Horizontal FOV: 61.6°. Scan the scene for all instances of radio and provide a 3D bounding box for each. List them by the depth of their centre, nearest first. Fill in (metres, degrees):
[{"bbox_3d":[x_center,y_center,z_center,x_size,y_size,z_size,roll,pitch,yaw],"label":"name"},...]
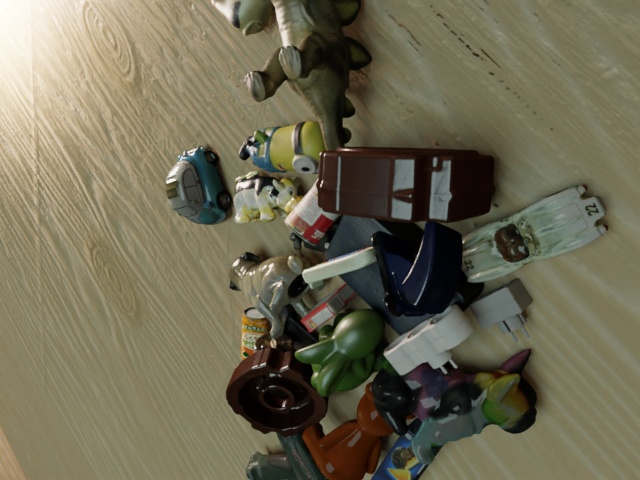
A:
[{"bbox_3d":[0.120,0.048,0.831,0.230,0.073,0.131,44,127,23],"label":"radio"}]

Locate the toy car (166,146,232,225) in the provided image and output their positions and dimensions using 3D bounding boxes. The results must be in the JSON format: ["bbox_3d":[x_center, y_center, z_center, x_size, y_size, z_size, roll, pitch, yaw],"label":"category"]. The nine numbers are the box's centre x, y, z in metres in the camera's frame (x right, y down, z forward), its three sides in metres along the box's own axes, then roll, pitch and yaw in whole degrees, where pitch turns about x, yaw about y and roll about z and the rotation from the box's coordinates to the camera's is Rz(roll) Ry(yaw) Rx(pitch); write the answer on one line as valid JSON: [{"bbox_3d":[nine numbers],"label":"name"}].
[{"bbox_3d":[-0.253,-0.102,1.073,0.109,0.103,0.161,-6,101,39],"label":"toy car"}]

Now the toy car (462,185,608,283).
[{"bbox_3d":[0.269,-0.003,0.704,0.202,0.056,0.073,-30,83,41],"label":"toy car"}]

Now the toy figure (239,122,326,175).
[{"bbox_3d":[-0.057,-0.157,0.911,0.180,0.082,0.089,12,112,39],"label":"toy figure"}]

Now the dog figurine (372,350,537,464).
[{"bbox_3d":[0.203,0.216,0.789,0.191,0.108,0.219,49,124,11],"label":"dog figurine"}]

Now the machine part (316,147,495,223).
[{"bbox_3d":[0.113,-0.080,0.713,0.201,0.201,0.087,10,105,37],"label":"machine part"}]

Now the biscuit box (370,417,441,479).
[{"bbox_3d":[0.141,0.387,0.916,0.059,0.063,0.202,38,123,26],"label":"biscuit box"}]

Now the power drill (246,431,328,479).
[{"bbox_3d":[-0.050,0.489,1.091,0.207,0.086,0.232,-35,78,44],"label":"power drill"}]

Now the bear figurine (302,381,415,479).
[{"bbox_3d":[0.069,0.321,0.938,0.195,0.120,0.132,-60,17,6],"label":"bear figurine"}]

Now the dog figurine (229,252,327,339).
[{"bbox_3d":[-0.097,0.057,0.972,0.191,0.121,0.172,40,124,33],"label":"dog figurine"}]

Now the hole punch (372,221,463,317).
[{"bbox_3d":[0.136,0.038,0.693,0.092,0.142,0.116,-18,73,27],"label":"hole punch"}]

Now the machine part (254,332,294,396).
[{"bbox_3d":[-0.089,0.263,1.026,0.079,0.079,0.242,24,127,32],"label":"machine part"}]

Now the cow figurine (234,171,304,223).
[{"bbox_3d":[-0.087,-0.082,0.969,0.167,0.068,0.098,-7,91,39],"label":"cow figurine"}]

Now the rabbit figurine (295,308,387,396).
[{"bbox_3d":[0.038,0.166,0.855,0.121,0.159,0.170,51,149,22],"label":"rabbit figurine"}]

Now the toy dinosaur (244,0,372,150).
[{"bbox_3d":[-0.008,-0.262,0.761,0.105,0.198,0.470,7,115,39],"label":"toy dinosaur"}]

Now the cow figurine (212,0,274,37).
[{"bbox_3d":[-0.085,-0.416,0.857,0.195,0.085,0.127,-49,65,34],"label":"cow figurine"}]

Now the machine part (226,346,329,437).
[{"bbox_3d":[-0.073,0.268,0.949,0.179,0.056,0.179,3,121,5],"label":"machine part"}]

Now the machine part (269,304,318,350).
[{"bbox_3d":[-0.040,0.177,1.021,0.139,0.039,0.084,40,119,26],"label":"machine part"}]

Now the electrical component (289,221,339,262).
[{"bbox_3d":[-0.003,-0.004,0.933,0.102,0.045,0.078,22,117,33],"label":"electrical component"}]
